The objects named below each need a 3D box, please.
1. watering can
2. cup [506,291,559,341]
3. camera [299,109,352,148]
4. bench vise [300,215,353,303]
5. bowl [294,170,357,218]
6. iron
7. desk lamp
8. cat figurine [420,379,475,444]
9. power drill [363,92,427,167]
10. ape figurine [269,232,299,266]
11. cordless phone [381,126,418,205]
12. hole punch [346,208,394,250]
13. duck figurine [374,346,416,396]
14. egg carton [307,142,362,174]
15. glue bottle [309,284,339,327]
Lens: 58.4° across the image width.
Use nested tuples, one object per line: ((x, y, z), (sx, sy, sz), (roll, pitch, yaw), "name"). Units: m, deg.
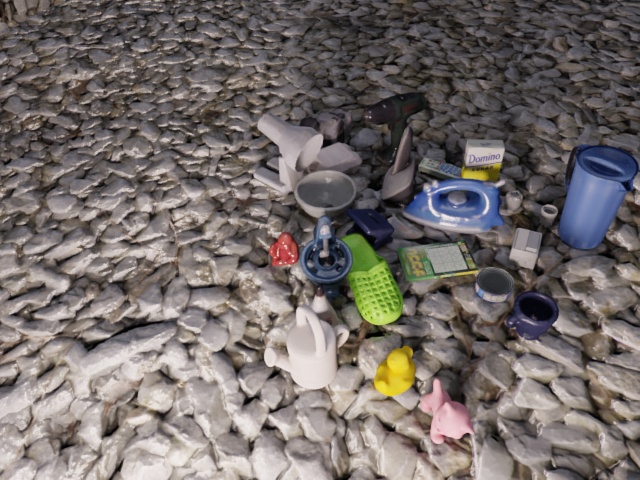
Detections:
((-0.022, 0.209, 1.138), (0.100, 0.194, 0.173), (31, 54, 29), "watering can")
((0.441, 0.176, 1.219), (0.118, 0.095, 0.091), (-21, 48, -17), "cup")
((0.013, -0.350, 1.753), (0.136, 0.101, 0.143), (17, 49, 19), "camera")
((0.001, 0.008, 1.318), (0.121, 0.220, 0.207), (-17, 47, -13), "bench vise")
((0.016, -0.110, 1.535), (0.167, 0.075, 0.167), (-1, 45, 2), "bowl")
((0.344, -0.106, 1.468), (0.258, 0.141, 0.118), (3, 46, 6), "iron")
((-0.093, -0.237, 1.568), (0.202, 0.214, 0.118), (27, 53, 26), "desk lamp")
((0.238, 0.321, 1.070), (0.067, 0.118, 0.127), (-11, 46, -7), "cat figurine")
((0.210, -0.321, 1.639), (0.230, 0.209, 0.075), (-34, 53, -27), "power drill")
((-0.085, 0.018, 1.402), (0.077, 0.092, 0.076), (33, 55, 30), "ape figurine")
((0.217, -0.199, 1.535), (0.094, 0.185, 0.147), (5, 46, 8), "cordless phone")
((0.126, -0.038, 1.448), (0.101, 0.091, 0.108), (-27, 50, -22), "hole punch")
((0.153, 0.258, 1.158), (0.077, 0.086, 0.105), (32, 55, 29), "duck figurine")
((0.039, -0.220, 1.646), (0.150, 0.069, 0.107), (-26, 50, -21), "egg carton")
((0.002, 0.153, 1.208), (0.078, 0.173, 0.037), (-25, 49, -20), "glue bottle")
